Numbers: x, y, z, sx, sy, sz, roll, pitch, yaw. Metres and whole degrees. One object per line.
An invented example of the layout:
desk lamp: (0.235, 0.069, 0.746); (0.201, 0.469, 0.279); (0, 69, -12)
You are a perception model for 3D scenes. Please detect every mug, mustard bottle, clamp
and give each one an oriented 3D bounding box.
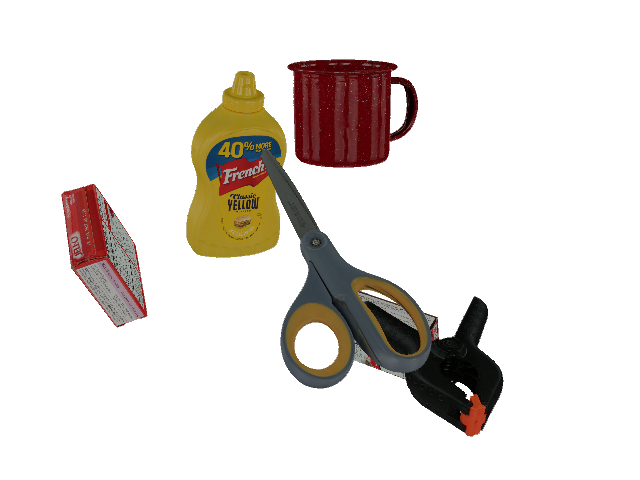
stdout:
mug: (0.029, -0.110, 0.913); (0.117, 0.081, 0.093); (-7, 17, -24)
mustard bottle: (-0.083, -0.078, 1.079); (0.096, 0.192, 0.058); (-5, 30, -21)
clamp: (0.112, 0.096, 0.895); (0.120, 0.039, 0.172); (-12, 35, -16)

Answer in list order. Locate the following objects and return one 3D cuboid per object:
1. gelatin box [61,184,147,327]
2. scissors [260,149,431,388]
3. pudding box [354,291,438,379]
gelatin box: (-0.165, 0.012, 0.812); (0.030, 0.073, 0.089); (-20, -37, 2)
scissors: (-0.014, 0.018, 0.664); (0.096, 0.016, 0.202); (-30, 54, -23)
pudding box: (0.083, 0.114, 1.248); (0.114, 0.090, 0.039); (16, 46, 25)
